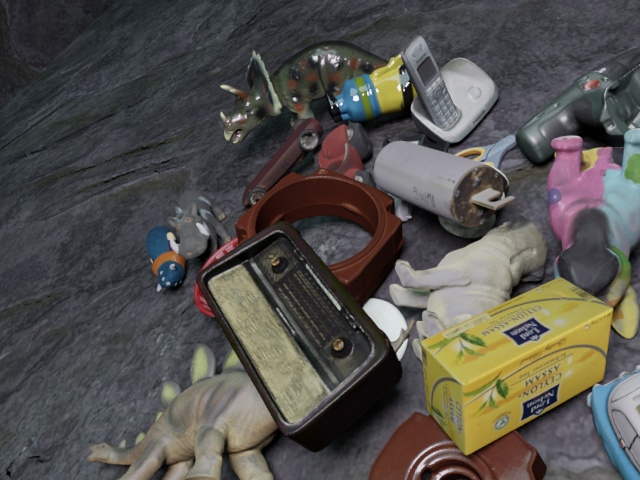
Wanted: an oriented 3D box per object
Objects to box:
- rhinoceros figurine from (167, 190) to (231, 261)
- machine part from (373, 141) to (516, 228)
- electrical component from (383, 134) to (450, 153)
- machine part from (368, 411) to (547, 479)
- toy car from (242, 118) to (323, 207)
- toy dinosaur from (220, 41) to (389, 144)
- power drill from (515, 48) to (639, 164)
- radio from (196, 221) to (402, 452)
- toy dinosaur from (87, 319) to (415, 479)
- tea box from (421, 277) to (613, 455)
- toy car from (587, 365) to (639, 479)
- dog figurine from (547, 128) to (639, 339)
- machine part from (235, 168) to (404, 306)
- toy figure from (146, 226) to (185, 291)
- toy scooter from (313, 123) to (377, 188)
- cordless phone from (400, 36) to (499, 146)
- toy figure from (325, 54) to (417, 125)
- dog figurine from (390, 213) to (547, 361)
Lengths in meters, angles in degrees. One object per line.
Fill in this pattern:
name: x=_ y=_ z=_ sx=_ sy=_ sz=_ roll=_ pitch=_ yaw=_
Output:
rhinoceros figurine: x=-0.214 y=-0.026 z=0.942 sx=0.073 sy=0.112 sz=0.190 roll=-26 pitch=34 yaw=5
machine part: x=0.141 y=-0.074 z=0.674 sx=0.079 sy=0.079 sz=0.243 roll=-41 pitch=32 yaw=-8
electrical component: x=0.151 y=-0.129 z=0.853 sx=0.119 sy=0.047 sz=0.075 roll=-1 pitch=51 yaw=32
machine part: x=0.129 y=0.244 z=0.509 sx=0.179 sy=0.056 sz=0.179 roll=-18 pitch=42 yaw=17
toy car: x=-0.068 y=-0.135 z=0.968 sx=0.202 sy=0.053 sz=0.089 roll=-48 pitch=27 yaw=12
toy dinosaur: x=0.004 y=-0.299 z=1.002 sx=0.405 sy=0.192 sz=0.131 roll=-20 pitch=45 yaw=17
power drill: x=0.377 y=-0.189 z=0.692 sx=0.232 sy=0.086 sz=0.207 roll=-36 pitch=14 yaw=4
radio: x=-0.026 y=0.090 z=0.574 sx=0.131 sy=0.073 sz=0.230 roll=-36 pitch=53 yaw=-6
toy dinosaur: x=-0.103 y=0.207 z=0.645 sx=0.472 sy=0.105 sz=0.199 roll=-18 pitch=43 yaw=23
tea box: x=0.186 y=0.115 z=0.510 sx=0.170 sy=0.098 sz=0.068 roll=-23 pitch=32 yaw=-16
toy car: x=0.297 y=0.165 z=0.443 sx=0.109 sy=0.102 sz=0.162 roll=-26 pitch=44 yaw=8
dog figurine: x=0.312 y=-0.005 z=0.602 sx=0.109 sy=0.191 sz=0.219 roll=4 pitch=88 yaw=31
machine part: x=-0.002 y=-0.002 z=0.750 sx=0.202 sy=0.087 sz=0.201 roll=28 pitch=56 yaw=26
toy figure: x=-0.274 y=0.033 z=0.962 sx=0.058 sy=0.064 sz=0.155 roll=-6 pitch=39 yaw=-27
toy scooter: x=0.022 y=-0.116 z=0.906 sx=0.135 sy=0.075 sz=0.184 roll=-22 pitch=45 yaw=21
cordless phone: x=0.194 y=-0.256 z=0.846 sx=0.146 sy=0.184 sz=0.089 roll=-47 pitch=39 yaw=-15
toy figure: x=0.103 y=-0.248 z=0.928 sx=0.180 sy=0.082 sz=0.089 roll=-21 pitch=86 yaw=3
dog figurine: x=0.196 y=0.070 z=0.613 sx=0.191 sy=0.121 sz=0.172 roll=-18 pitch=75 yaw=-7
